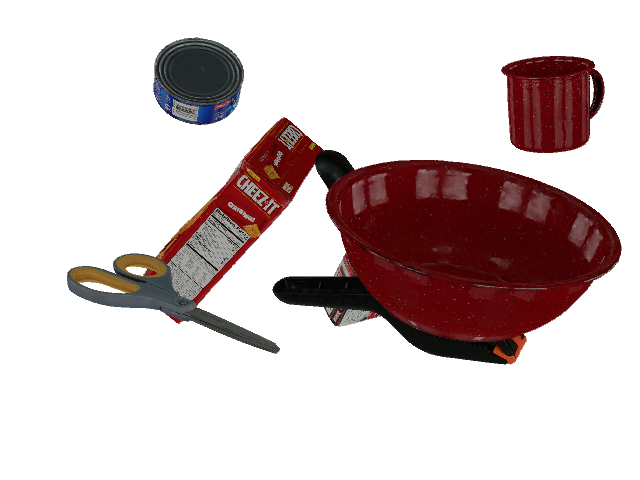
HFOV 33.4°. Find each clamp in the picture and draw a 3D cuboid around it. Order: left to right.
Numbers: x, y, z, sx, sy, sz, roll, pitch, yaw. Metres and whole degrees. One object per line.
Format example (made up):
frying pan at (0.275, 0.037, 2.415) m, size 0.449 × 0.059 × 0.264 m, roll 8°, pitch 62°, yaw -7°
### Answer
clamp at (0.063, 0.027, 0.825) m, size 0.210 × 0.165 × 0.036 m, roll 25°, pitch 46°, yaw 15°

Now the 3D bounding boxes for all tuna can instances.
tuna can at (-0.118, -0.153, 1.031) m, size 0.086 × 0.086 × 0.034 m, roll 0°, pitch -34°, yaw -12°

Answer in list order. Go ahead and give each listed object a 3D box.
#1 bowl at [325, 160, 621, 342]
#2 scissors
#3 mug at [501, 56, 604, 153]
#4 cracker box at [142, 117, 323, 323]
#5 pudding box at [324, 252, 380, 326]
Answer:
bowl at (0.080, 0.010, 0.593) m, size 0.162 × 0.055 × 0.162 m, roll 6°, pitch 25°, yaw -3°
scissors at (-0.112, 0.047, 0.885) m, size 0.202 × 0.016 × 0.096 m, roll 13°, pitch 24°, yaw 15°
mug at (0.245, -0.142, 1.102) m, size 0.117 × 0.081 × 0.093 m, roll -18°, pitch 24°, yaw -26°
cracker box at (-0.103, -0.026, 1.222) m, size 0.072 × 0.214 × 0.164 m, roll 40°, pitch 27°, yaw -7°
pudding box at (0.066, 0.038, 1.054) m, size 0.113 × 0.039 × 0.090 m, roll -13°, pitch -30°, yaw -27°
